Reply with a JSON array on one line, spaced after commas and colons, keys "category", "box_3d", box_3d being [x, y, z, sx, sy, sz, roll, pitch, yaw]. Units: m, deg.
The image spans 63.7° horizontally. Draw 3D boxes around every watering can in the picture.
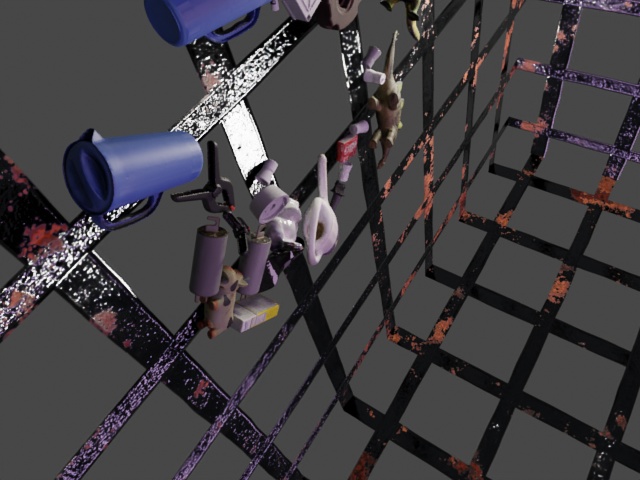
[{"category": "watering can", "box_3d": [0.005, -0.084, 1.671, 0.104, 0.351, 0.222, 5, -13, 11]}]

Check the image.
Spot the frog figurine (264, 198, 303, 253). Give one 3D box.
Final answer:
[{"category": "frog figurine", "box_3d": [-0.113, -0.046, 1.533, 0.121, 0.161, 0.137, -21, -18, 35]}]

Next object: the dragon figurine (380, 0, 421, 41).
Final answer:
[{"category": "dragon figurine", "box_3d": [0.278, -0.824, 1.604, 0.122, 0.243, 0.407, 15, -3, 25]}]
